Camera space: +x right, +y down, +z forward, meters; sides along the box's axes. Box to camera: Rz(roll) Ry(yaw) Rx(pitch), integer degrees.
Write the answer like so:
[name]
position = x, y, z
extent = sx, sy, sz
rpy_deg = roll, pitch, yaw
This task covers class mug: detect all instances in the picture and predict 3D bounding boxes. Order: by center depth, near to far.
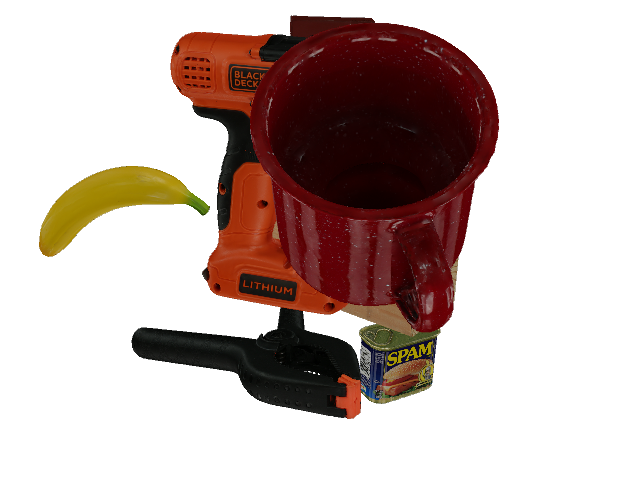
[mug]
position = 0.025, -0.016, 0.425
extent = 0.093, 0.117, 0.081
rpy_deg = -19, -30, -9

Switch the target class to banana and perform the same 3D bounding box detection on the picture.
[banana]
position = -0.203, -0.031, 1.010
extent = 0.198, 0.069, 0.037
rpy_deg = -13, 19, 27

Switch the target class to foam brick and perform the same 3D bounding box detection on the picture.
[foam brick]
position = 0.010, -0.177, 0.975
extent = 0.078, 0.051, 0.053
rpy_deg = 2, 16, -1

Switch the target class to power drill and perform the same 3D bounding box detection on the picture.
[power drill]
position = -0.012, -0.047, 0.727
extent = 0.185, 0.188, 0.057
rpy_deg = 9, 22, 20

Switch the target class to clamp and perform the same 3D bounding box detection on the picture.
[clamp]
position = -0.030, 0.088, 0.862
extent = 0.164, 0.036, 0.210
rpy_deg = -19, 25, -40

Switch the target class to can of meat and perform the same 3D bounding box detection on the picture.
[can of meat]
position = 0.097, 0.150, 1.343
extent = 0.101, 0.084, 0.058
rpy_deg = -12, 29, -29

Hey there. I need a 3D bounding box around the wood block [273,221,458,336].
[wood block]
position = 0.031, 0.014, 1.109
extent = 0.206, 0.091, 0.090
rpy_deg = 19, 32, 30
